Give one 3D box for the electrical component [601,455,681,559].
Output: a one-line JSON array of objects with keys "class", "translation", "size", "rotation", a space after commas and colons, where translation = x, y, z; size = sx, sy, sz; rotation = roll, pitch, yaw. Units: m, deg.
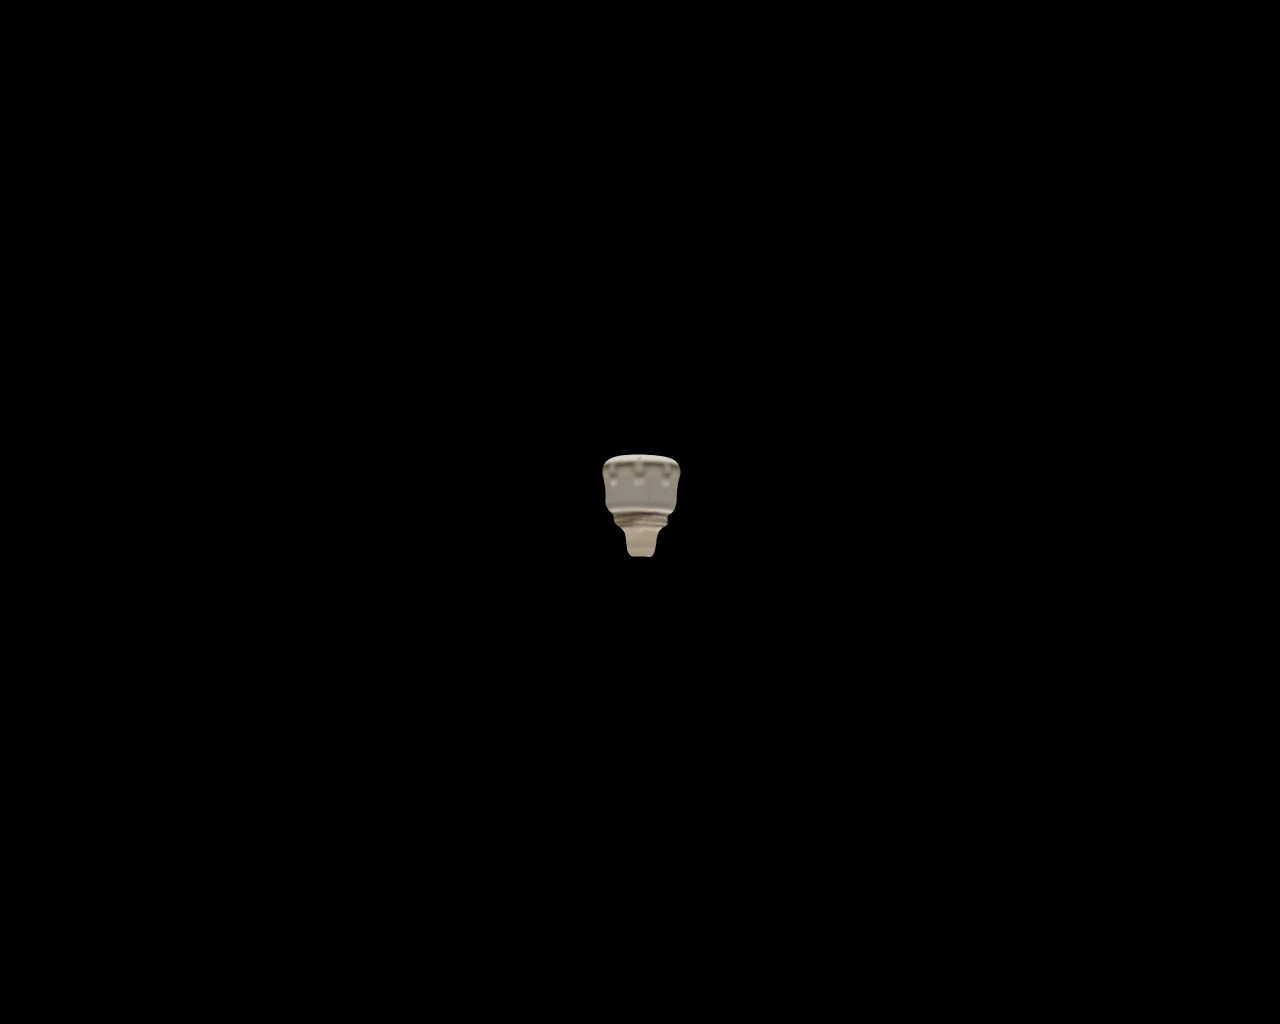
[{"class": "electrical component", "translation": [0.001, -0.003, 0.650], "size": [0.048, 0.062, 0.048], "rotation": [0, -5, 0]}]
